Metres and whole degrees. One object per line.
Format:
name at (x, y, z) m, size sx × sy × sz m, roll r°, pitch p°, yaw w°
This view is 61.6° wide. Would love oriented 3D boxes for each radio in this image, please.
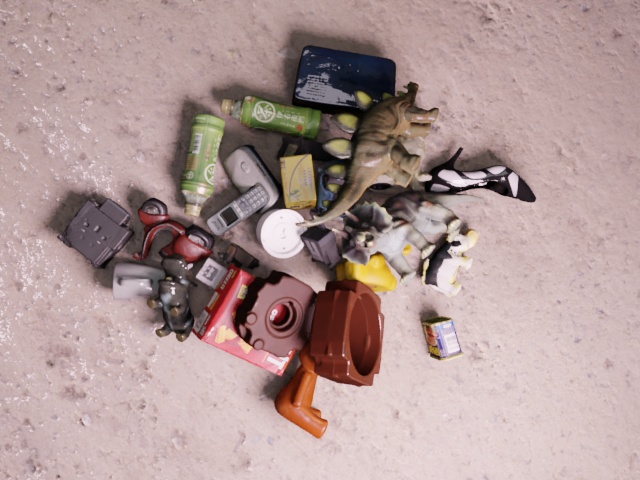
radio at (0.057, -0.356, 1.228) m, size 0.230 × 0.073 × 0.131 m, roll 7°, pitch 86°, yaw -8°

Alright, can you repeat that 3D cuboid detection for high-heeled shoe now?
high-heeled shoe at (0.372, -0.110, 1.250) m, size 0.249 × 0.086 × 0.145 m, roll 31°, pitch 87°, yaw 1°

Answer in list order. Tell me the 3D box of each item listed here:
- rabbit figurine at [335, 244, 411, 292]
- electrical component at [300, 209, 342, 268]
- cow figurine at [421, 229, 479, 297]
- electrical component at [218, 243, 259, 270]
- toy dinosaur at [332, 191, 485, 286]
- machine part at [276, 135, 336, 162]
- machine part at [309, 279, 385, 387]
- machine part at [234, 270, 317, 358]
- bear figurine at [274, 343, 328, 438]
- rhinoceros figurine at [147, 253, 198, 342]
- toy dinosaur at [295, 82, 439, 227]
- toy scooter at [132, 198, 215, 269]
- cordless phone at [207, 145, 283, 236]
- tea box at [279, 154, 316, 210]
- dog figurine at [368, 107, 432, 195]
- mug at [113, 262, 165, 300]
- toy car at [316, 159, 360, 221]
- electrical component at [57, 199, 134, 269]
rabbit figurine at (0.119, 0.025, 1.199) m, size 0.162 × 0.121 × 0.173 m, roll 1°, pitch 68°, yaw -6°
electrical component at (-0.002, -0.004, 1.163) m, size 0.048 × 0.075 × 0.119 m, roll -40°, pitch 126°, yaw -24°
cow figurine at (0.298, 0.040, 1.241) m, size 0.098 × 0.068 × 0.167 m, roll 24°, pitch 84°, yaw 1°
electrical component at (-0.178, 0.040, 1.171) m, size 0.078 × 0.102 × 0.045 m, roll 37°, pitch 87°, yaw 6°
toy dinosaur at (0.185, -0.043, 1.150) m, size 0.192 × 0.131 × 0.405 m, roll 41°, pitch 47°, yaw 15°
machine part at (-0.025, -0.199, 1.215) m, size 0.139 × 0.084 × 0.039 m, roll 4°, pitch 54°, yaw -15°
machine part at (0.059, 0.195, 1.126) m, size 0.087 × 0.200 × 0.201 m, roll -5°, pitch 66°, yaw 27°
machine part at (-0.082, 0.151, 1.093) m, size 0.179 × 0.056 × 0.179 m, roll -6°, pitch 101°, yaw -31°
bear figurine at (-0.011, 0.303, 1.169) m, size 0.132 × 0.120 × 0.196 m, roll 34°, pitch 79°, yaw -8°
rhinoceros figurine at (-0.300, 0.122, 1.130) m, size 0.073 × 0.112 × 0.190 m, roll 9°, pitch 117°, yaw 19°
toy dinosaur at (0.107, -0.184, 1.092) m, size 0.199 × 0.105 × 0.471 m, roll 23°, pitch 58°, yaw 7°
toy scooter at (-0.329, 0.007, 1.164) m, size 0.184 × 0.075 × 0.135 m, roll 34°, pitch 92°, yaw -6°
cordless phone at (-0.188, -0.106, 1.185) m, size 0.184 × 0.089 × 0.146 m, roll -35°, pitch 92°, yaw -1°
tea box at (-0.046, -0.119, 1.153) m, size 0.068 × 0.169 × 0.098 m, roll -7°, pitch 90°, yaw -2°
dog figurine at (0.169, -0.210, 1.230) m, size 0.172 × 0.121 × 0.190 m, roll 0°, pitch 74°, yaw -12°
mug at (-0.382, 0.086, 1.143) m, size 0.107 × 0.109 × 0.080 m, roll 1°, pitch 82°, yaw -18°
toy car at (0.039, -0.122, 1.195) m, size 0.109 × 0.161 × 0.103 m, roll -8°, pitch 47°, yaw -23°
electrical component at (-0.474, -0.021, 1.158) m, size 0.115 × 0.058 × 0.134 m, roll 37°, pitch 84°, yaw -6°
